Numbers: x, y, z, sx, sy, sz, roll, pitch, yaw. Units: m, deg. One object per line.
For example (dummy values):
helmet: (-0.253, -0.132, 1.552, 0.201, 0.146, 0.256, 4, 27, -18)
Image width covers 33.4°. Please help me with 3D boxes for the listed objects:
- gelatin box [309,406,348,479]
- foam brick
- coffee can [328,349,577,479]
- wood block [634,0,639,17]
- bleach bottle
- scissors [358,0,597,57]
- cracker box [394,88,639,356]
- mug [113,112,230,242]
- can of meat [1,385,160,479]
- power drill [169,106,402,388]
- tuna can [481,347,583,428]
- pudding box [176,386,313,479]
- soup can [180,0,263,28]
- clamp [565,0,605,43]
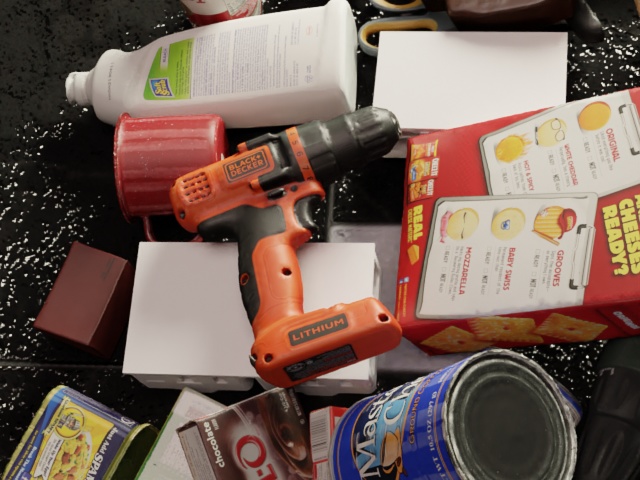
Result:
gelatin box: (0.029, 0.169, 0.772, 0.030, 0.073, 0.089, -27, 58, 49)
foam brick: (-0.185, 0.050, 0.866, 0.053, 0.051, 0.078, 19, 74, 15)
coffee can: (0.083, 0.139, 0.703, 0.102, 0.141, 0.103, 12, 65, -27)
wood block: (0.322, -0.128, 0.810, 0.090, 0.090, 0.206, -4, 67, -12)
bleach bottle: (-0.096, -0.145, 0.920, 0.251, 0.068, 0.102, -2, 69, 12)
scissors: (0.128, -0.206, 0.928, 0.201, 0.016, 0.096, -13, 63, -1)
cracker box: (0.165, -0.010, 0.773, 0.214, 0.072, 0.164, -10, 61, 31)
mug: (-0.118, -0.049, 0.876, 0.081, 0.093, 0.117, -3, 84, 4)
can of meat: (-0.184, 0.172, 0.816, 0.084, 0.057, 0.102, 22, 74, 20)
power drill: (-0.005, 0.001, 0.783, 0.184, 0.057, 0.188, -22, 62, 4)
tuna can: (0.144, 0.114, 0.763, 0.086, 0.086, 0.033, 32, 76, 20)
pudding box: (-0.041, 0.170, 0.763, 0.089, 0.039, 0.113, -16, 78, -41)
soup can: (-0.092, -0.223, 0.927, 0.068, 0.102, 0.068, -3, 69, 9)
clamp: (0.194, -0.233, 0.912, 0.172, 0.039, 0.120, 19, 62, 22)
